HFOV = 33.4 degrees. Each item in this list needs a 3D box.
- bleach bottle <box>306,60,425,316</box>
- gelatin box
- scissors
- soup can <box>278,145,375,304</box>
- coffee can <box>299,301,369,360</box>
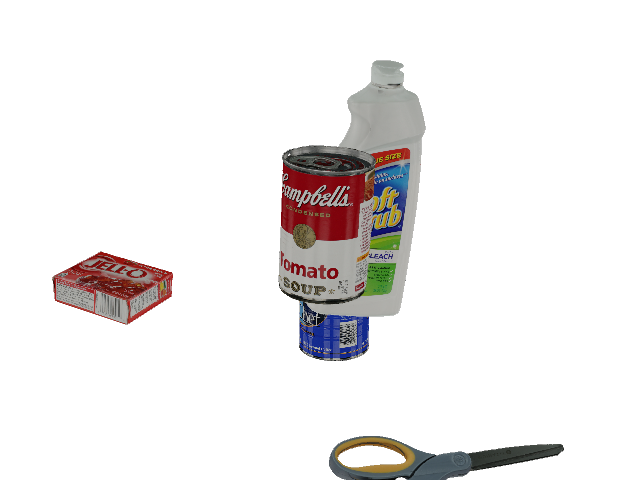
[{"bbox_3d":[0.044,-0.050,1.042,0.102,0.251,0.068,3,23,-5],"label":"bleach bottle"},{"bbox_3d":[-0.198,0.043,1.018,0.089,0.030,0.073,15,25,24],"label":"gelatin box"},{"bbox_3d":[0.107,0.199,0.873,0.201,0.016,0.096,5,44,-3],"label":"scissors"},{"bbox_3d":[0.003,-0.012,0.785,0.068,0.102,0.068,3,20,-1],"label":"soup can"},{"bbox_3d":[0.020,0.087,1.522,0.103,0.140,0.103,0,20,0],"label":"coffee can"}]
